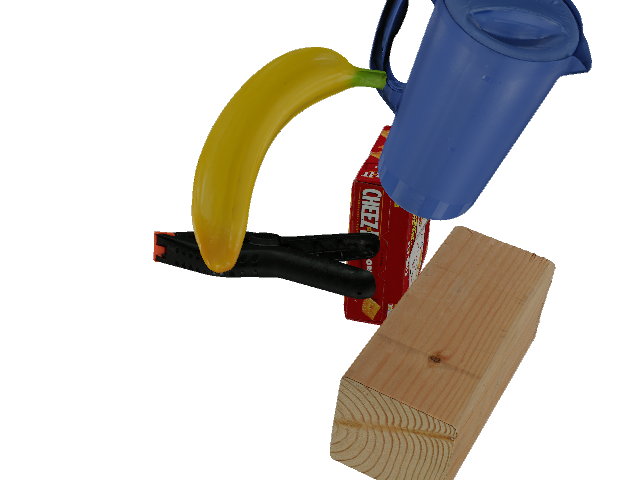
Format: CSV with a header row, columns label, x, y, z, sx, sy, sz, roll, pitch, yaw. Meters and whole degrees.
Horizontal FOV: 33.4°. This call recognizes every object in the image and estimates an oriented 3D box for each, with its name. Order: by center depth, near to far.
label,x,y,z,sx,sy,sz,roll,pitch,yaw
banana,-0.033,-0.065,0.665,0.070,0.197,0.037,28,-33,16
wood block,0.097,0.088,0.820,0.091,0.090,0.205,23,42,19
clamp,-0.044,0.016,0.942,0.210,0.036,0.164,3,12,-3
pitcher,0.128,-0.136,1.009,0.144,0.149,0.243,-10,-33,-26
cracker box,0.080,-0.023,1.205,0.072,0.164,0.213,7,23,11
